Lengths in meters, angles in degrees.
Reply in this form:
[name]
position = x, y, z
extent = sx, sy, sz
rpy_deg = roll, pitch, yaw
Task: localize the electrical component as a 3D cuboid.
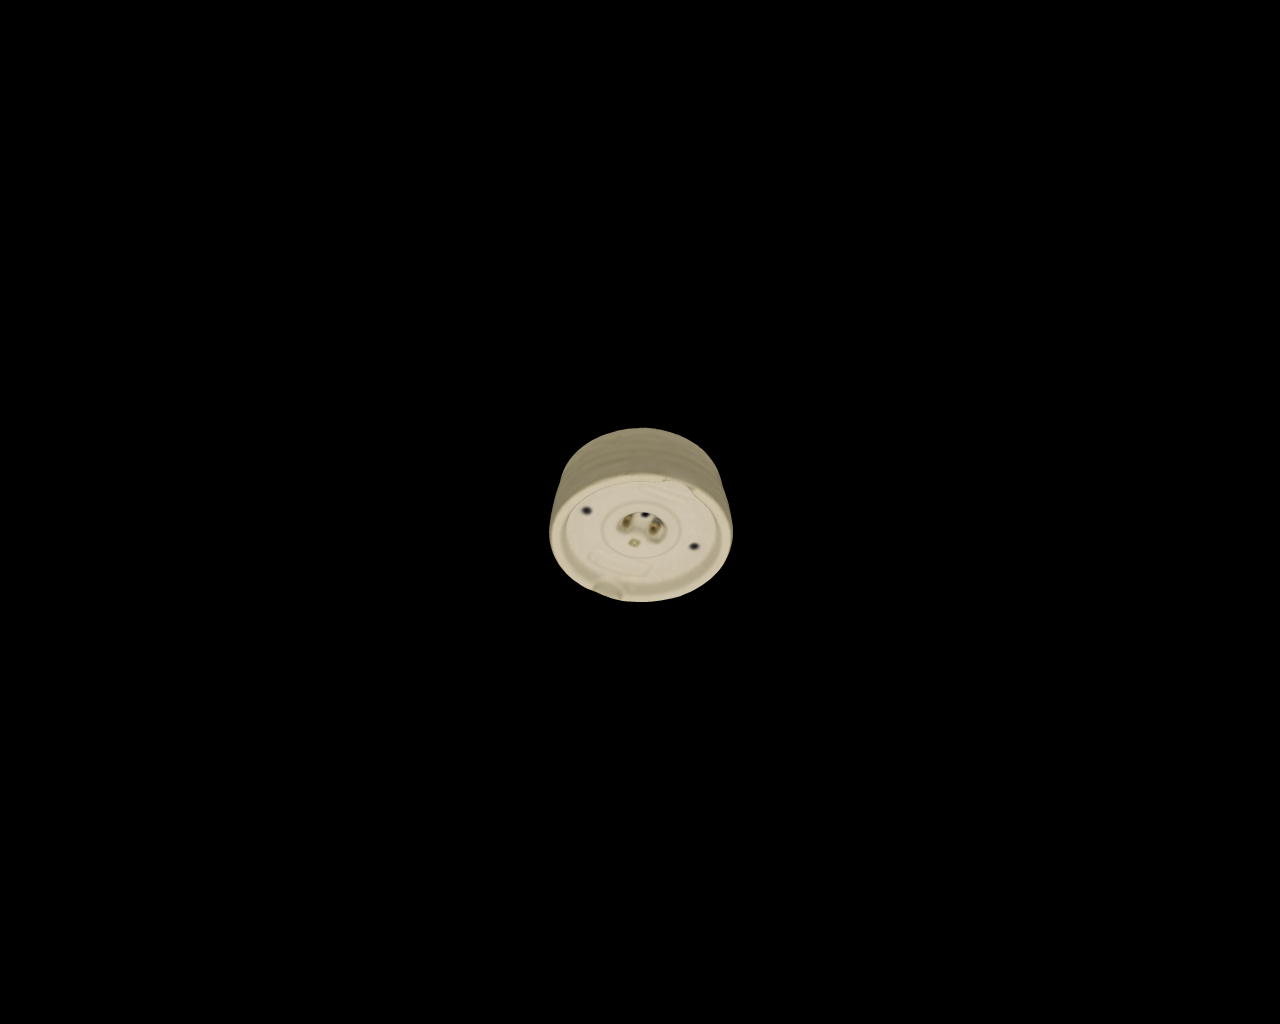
[electrical component]
position = 0.001, -0.003, 0.650
extent = 0.108, 0.108, 0.060
rpy_deg = 0, 43, 0
